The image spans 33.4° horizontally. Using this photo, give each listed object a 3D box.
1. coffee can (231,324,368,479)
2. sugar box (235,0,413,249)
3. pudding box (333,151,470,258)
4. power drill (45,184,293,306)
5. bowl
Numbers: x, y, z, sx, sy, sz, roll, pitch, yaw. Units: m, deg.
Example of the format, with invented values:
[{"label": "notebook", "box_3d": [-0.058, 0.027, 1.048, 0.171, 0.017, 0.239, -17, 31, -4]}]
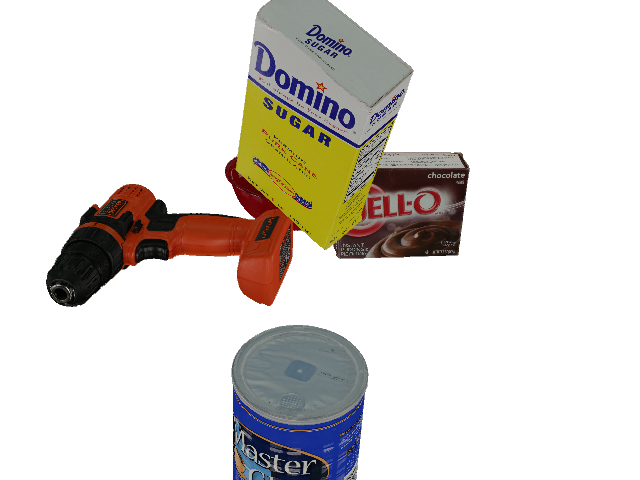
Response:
[{"label": "coffee can", "box_3d": [-0.019, 0.152, 0.838, 0.103, 0.140, 0.103, 2, 36, -2]}, {"label": "sugar box", "box_3d": [-0.004, -0.073, 0.682, 0.048, 0.093, 0.176, -43, -15, -23]}, {"label": "pudding box", "box_3d": [0.069, -0.031, 0.938, 0.113, 0.090, 0.039, -3, 33, -8]}, {"label": "power drill", "box_3d": [-0.125, 0.010, 0.927, 0.188, 0.057, 0.184, 8, 30, 9]}, {"label": "bowl", "box_3d": [-0.036, -0.056, 1.275, 0.162, 0.055, 0.162, 5, 26, -3]}]
